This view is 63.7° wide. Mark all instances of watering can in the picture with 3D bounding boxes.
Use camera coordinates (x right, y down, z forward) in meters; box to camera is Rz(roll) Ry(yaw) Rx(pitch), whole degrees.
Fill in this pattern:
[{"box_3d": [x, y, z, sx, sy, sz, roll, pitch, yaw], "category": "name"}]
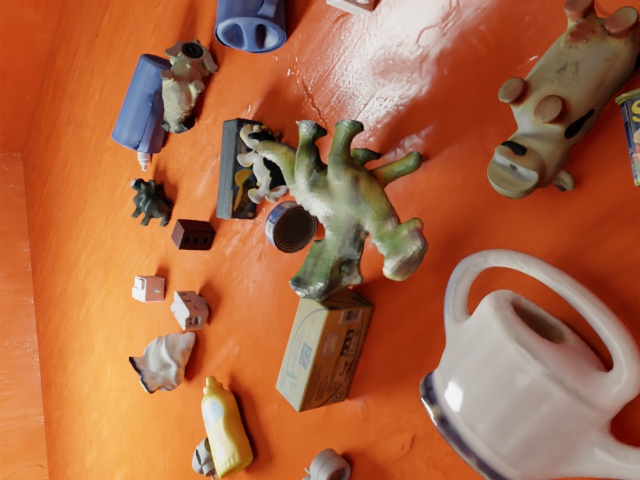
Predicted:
[{"box_3d": [0.228, 0.166, 0.497, 0.354, 0.104, 0.220, 53, 127, 39], "category": "watering can"}]

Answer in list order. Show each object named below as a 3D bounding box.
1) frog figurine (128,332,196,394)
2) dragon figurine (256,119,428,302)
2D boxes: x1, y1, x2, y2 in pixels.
[{"box_3d": [-0.352, 0.276, 1.224, 0.160, 0.120, 0.140, -41, 39, -2], "category": "frog figurine"}, {"box_3d": [0.002, -0.037, 0.735, 0.411, 0.121, 0.244, 8, 79, 50], "category": "dragon figurine"}]
